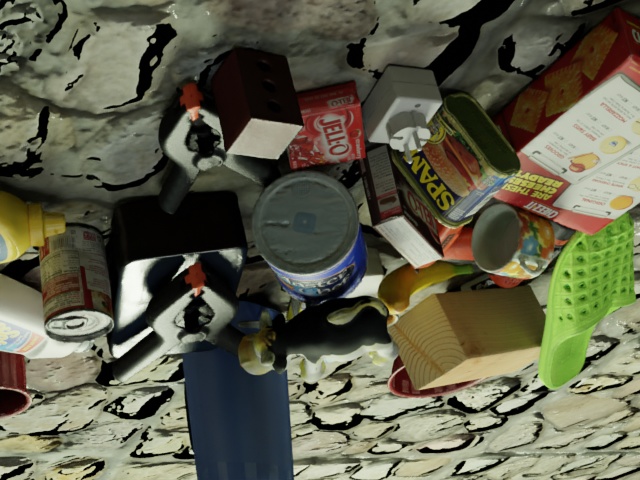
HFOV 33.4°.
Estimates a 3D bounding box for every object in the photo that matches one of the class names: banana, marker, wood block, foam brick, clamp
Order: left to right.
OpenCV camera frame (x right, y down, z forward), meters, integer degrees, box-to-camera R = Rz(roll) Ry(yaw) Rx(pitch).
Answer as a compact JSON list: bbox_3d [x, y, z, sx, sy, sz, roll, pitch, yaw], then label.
[{"bbox_3d":[-0.112,-0.079,0.980,0.120,0.039,0.171,-23,148,3],"label":"clamp"},{"bbox_3d":[-0.125,0.088,1.113,0.164,0.036,0.210,-4,148,-20],"label":"clamp"},{"bbox_3d":[-0.053,-0.115,0.901,0.052,0.078,0.051,5,145,-31],"label":"foam brick"},{"bbox_3d":[0.106,0.049,1.220,0.070,0.037,0.197,-12,-173,33],"label":"banana"},{"bbox_3d":[0.195,0.120,1.337,0.205,0.091,0.090,-2,151,-46],"label":"wood block"},{"bbox_3d":[0.209,0.052,1.345,0.121,0.020,0.020,-28,147,25],"label":"marker"}]

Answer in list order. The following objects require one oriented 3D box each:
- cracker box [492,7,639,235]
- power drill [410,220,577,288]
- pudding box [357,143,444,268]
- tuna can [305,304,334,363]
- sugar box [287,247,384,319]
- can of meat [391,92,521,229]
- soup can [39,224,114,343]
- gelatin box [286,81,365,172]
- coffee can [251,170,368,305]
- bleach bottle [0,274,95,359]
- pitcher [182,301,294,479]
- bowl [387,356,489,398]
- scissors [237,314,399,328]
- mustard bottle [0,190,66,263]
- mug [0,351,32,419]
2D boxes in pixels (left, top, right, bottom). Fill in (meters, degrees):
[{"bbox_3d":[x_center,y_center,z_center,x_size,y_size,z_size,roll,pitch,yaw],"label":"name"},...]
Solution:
[{"bbox_3d":[0.273,-0.106,1.029,0.164,0.072,0.214,19,140,-27],"label":"cracker box"},{"bbox_3d":[0.199,-0.015,1.189,0.187,0.057,0.185,8,138,-29],"label":"power drill"},{"bbox_3d":[0.082,-0.034,1.078,0.039,0.090,0.113,-24,148,20],"label":"pudding box"},{"bbox_3d":[0.010,0.093,1.187,0.034,0.086,0.086,-15,150,6],"label":"tuna can"},{"bbox_3d":[0.014,0.073,1.283,0.093,0.048,0.176,-5,146,-14],"label":"sugar box"},{"bbox_3d":[0.130,-0.077,1.013,0.057,0.102,0.084,-21,161,-46],"label":"can of meat"},{"bbox_3d":[-0.246,0.043,1.073,0.068,0.102,0.068,-10,150,-6],"label":"soup can"},{"bbox_3d":[0.003,-0.103,0.989,0.073,0.030,0.089,-12,151,-2],"label":"gelatin box"},{"bbox_3d":[-0.007,0.001,1.064,0.103,0.103,0.140,-14,163,2],"label":"coffee can"},{"bbox_3d":[-0.337,0.080,1.144,0.103,0.068,0.250,-28,149,26],"label":"bleach bottle"},{"bbox_3d":[-0.101,0.207,1.268,0.145,0.243,0.149,-10,145,2],"label":"pitcher"},{"bbox_3d":[0.166,0.163,1.483,0.162,0.055,0.162,-9,150,-5],"label":"bowl"},{"bbox_3d":[-0.005,0.109,1.269,0.201,0.016,0.096,-6,148,-16],"label":"scissors"},{"bbox_3d":[-0.335,-0.009,0.994,0.191,0.058,0.096,-5,149,-14],"label":"mustard bottle"},{"bbox_3d":[-0.393,0.157,1.232,0.117,0.081,0.093,-19,150,11],"label":"mug"}]
